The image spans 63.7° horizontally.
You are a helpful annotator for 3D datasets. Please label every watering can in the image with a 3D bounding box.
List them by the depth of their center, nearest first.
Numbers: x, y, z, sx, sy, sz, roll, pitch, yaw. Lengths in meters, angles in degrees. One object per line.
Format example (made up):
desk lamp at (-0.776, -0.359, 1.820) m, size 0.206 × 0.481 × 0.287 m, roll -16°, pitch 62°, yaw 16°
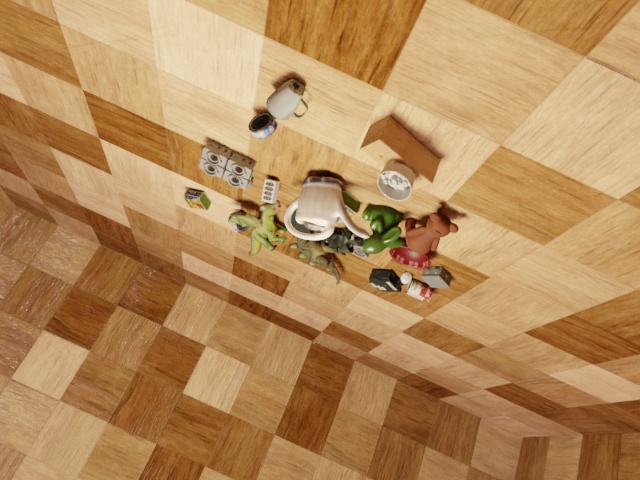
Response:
watering can at (0.029, -0.105, 1.724) m, size 0.348 × 0.227 × 0.103 m, roll 4°, pitch -14°, yaw 33°

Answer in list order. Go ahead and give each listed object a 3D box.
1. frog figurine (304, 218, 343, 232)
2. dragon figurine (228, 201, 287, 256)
frog figurine at (0.006, -0.095, 1.891) m, size 0.121 × 0.140 × 0.159 m, roll -45°, pitch -32°, yaw 23°
dragon figurine at (-0.277, -0.052, 2.186) m, size 0.240 × 0.125 × 0.404 m, roll 37°, pitch -43°, yaw -22°
